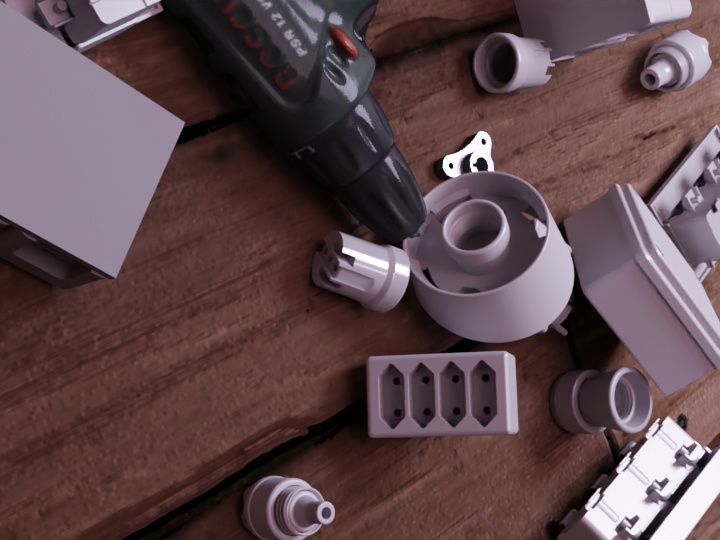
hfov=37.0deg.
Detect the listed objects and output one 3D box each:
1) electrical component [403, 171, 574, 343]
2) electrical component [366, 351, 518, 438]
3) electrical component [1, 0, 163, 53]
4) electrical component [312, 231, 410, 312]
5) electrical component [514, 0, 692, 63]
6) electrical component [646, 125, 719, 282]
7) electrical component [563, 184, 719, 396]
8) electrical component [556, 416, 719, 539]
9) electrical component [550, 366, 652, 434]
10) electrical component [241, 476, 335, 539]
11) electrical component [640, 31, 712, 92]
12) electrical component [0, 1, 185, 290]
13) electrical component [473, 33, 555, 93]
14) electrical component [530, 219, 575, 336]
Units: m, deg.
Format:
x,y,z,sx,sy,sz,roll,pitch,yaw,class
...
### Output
x,y,z,sx,sy,sz,roll,pitch,yaw,class
0.077,-0.009,0.661,0.099,0.099,0.064,-68,152,-24,electrical component
0.053,0.076,0.647,0.076,0.083,0.047,29,59,-74,electrical component
-0.152,-0.173,0.530,0.079,0.063,0.121,-37,105,-35,electrical component
0.000,0.000,0.635,0.046,0.040,0.040,20,71,-29,electrical component
0.154,-0.250,0.753,0.060,0.105,0.186,-18,94,-38,electrical component
0.282,-0.054,0.846,0.121,0.063,0.078,-44,109,-34,electrical component
0.197,0.012,0.744,0.108,0.056,0.108,48,21,-21,electrical component
0.194,0.161,0.738,0.063,0.078,0.121,45,54,11,electrical component
0.164,0.090,0.737,0.045,0.055,0.045,7,78,-37,electrical component
-0.036,0.128,0.571,0.035,0.061,0.035,7,78,-37,electrical component
0.245,-0.161,0.849,0.062,0.043,0.043,-33,103,-35,electrical component
-0.172,-0.065,0.498,0.150,0.062,0.089,33,64,-29,electrical component
0.107,-0.143,0.742,0.046,0.040,0.040,-11,89,-45,electrical component
0.116,0.016,0.716,0.077,0.047,0.065,36,63,-28,electrical component
